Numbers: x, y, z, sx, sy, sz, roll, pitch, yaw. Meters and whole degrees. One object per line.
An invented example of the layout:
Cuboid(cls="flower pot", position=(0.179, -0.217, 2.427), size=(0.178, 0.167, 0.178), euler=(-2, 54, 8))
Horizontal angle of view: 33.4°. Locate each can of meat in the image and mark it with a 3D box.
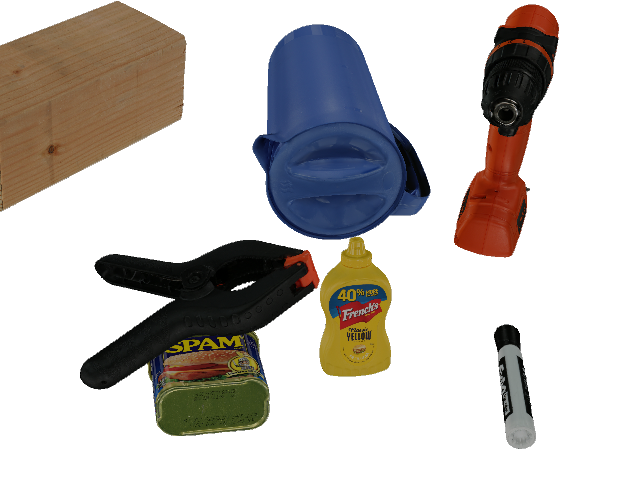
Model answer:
Cuboid(cls="can of meat", position=(-0.098, 0.123, 0.930), size=(0.102, 0.057, 0.084), euler=(-4, 27, -10))

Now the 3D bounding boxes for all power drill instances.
Cuboid(cls="power drill", position=(0.154, -0.082, 0.880), size=(0.057, 0.188, 0.184), euler=(15, 35, 11))

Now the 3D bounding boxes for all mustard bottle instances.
Cuboid(cls="mustard bottle", position=(0.048, 0.087, 1.435), size=(0.096, 0.192, 0.058), euler=(-3, 21, -8))

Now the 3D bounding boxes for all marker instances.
Cuboid(cls="marker", position=(0.132, 0.096, 0.729), size=(0.020, 0.020, 0.121), euler=(0, 30, 5))

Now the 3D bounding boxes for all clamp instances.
Cuboid(cls="clamp", position=(-0.088, 0.046, 0.734), size=(0.172, 0.120, 0.039), euler=(-10, -42, 16))

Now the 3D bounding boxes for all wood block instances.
Cuboid(cls="wood block", position=(-0.218, -0.120, 0.907), size=(0.090, 0.091, 0.205), euler=(31, 43, 25))

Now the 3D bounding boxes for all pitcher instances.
Cuboid(cls="pitcher", position=(0.015, -0.118, 1.090), size=(0.145, 0.149, 0.243), euler=(-18, 37, 8))
